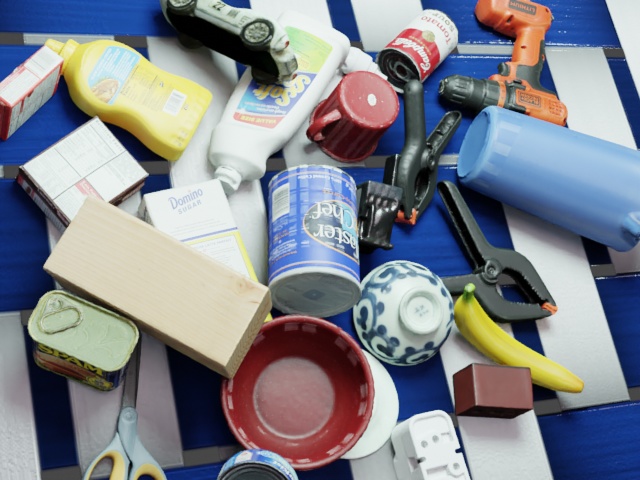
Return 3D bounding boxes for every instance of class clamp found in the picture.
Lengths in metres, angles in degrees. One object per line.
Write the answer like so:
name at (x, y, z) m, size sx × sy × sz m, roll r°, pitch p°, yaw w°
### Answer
clamp at (0.200, 0.031, 1.303) m, size 0.209 × 0.036 × 0.164 m, roll 23°, pitch 71°, yaw -13°
clamp at (0.118, -0.107, 1.300) m, size 0.120 × 0.039 × 0.171 m, roll 34°, pitch 68°, yaw -43°

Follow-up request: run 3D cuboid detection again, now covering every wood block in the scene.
wood block at (-0.160, 0.048, 1.079) m, size 0.206 × 0.090 × 0.090 m, roll 27°, pitch 76°, yaw 7°

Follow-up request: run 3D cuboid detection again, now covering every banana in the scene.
banana at (0.222, 0.125, 1.258) m, size 0.197 × 0.070 × 0.037 m, roll 39°, pitch 68°, yaw -14°

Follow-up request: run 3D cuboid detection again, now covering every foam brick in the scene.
foam brick at (0.200, 0.176, 1.234) m, size 0.078 × 0.053 × 0.051 m, roll 6°, pitch 65°, yaw -19°

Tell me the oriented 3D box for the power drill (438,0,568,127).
power drill at (0.247, -0.241, 1.441) m, size 0.184 × 0.057 × 0.187 m, roll 14°, pitch 65°, yaw -18°

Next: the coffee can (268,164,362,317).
coffee can at (-0.008, 0.001, 1.185) m, size 0.102 × 0.103 × 0.140 m, roll 11°, pitch 56°, yaw -19°

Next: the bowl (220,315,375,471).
bowl at (-0.025, 0.163, 1.128) m, size 0.162 × 0.055 × 0.162 m, roll 1°, pitch 75°, yaw -5°

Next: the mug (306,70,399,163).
mug at (0.035, -0.149, 1.293) m, size 0.117 × 0.082 × 0.093 m, roll -20°, pitch 76°, yaw -29°

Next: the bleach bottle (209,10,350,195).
bleach bottle at (-0.056, -0.156, 1.268) m, size 0.102 × 0.068 × 0.250 m, roll 26°, pitch 61°, yaw -2°

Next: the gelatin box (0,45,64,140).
gelatin box at (-0.320, -0.159, 1.152) m, size 0.030 × 0.073 × 0.089 m, roll 39°, pitch 59°, yaw -1°

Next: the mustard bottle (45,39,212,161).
mustard bottle at (-0.224, -0.172, 1.207) m, size 0.191 × 0.058 × 0.096 m, roll 29°, pitch 59°, yaw -9°

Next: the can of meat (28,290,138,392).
can of meat at (-0.235, 0.103, 1.056) m, size 0.102 × 0.084 × 0.057 m, roll 23°, pitch 62°, yaw -2°

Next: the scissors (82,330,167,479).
scissors at (-0.180, 0.195, 1.086) m, size 0.096 × 0.016 × 0.201 m, roll 26°, pitch 60°, yaw -12°

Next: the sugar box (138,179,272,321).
sugar box at (-0.127, 0.026, 1.167) m, size 0.093 × 0.048 × 0.176 m, roll -14°, pitch 70°, yaw -25°

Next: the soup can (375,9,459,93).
soup can at (0.127, -0.246, 1.384) m, size 0.068 × 0.069 × 0.102 m, roll 43°, pitch 57°, yaw 0°

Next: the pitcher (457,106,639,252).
pitcher at (0.303, -0.088, 1.363) m, size 0.242 × 0.149 × 0.145 m, roll 19°, pitch 76°, yaw -11°

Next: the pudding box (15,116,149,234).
pudding box at (-0.257, -0.069, 1.159) m, size 0.090 × 0.039 × 0.113 m, roll 48°, pitch 57°, yaw 3°

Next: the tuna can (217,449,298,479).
tuna can at (-0.063, 0.254, 1.070) m, size 0.086 × 0.086 × 0.033 m, roll 36°, pitch 15°, yaw -4°

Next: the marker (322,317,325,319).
marker at (0.002, 0.079, 1.213) m, size 0.020 × 0.020 × 0.121 m, roll 45°, pitch 58°, yaw 1°
